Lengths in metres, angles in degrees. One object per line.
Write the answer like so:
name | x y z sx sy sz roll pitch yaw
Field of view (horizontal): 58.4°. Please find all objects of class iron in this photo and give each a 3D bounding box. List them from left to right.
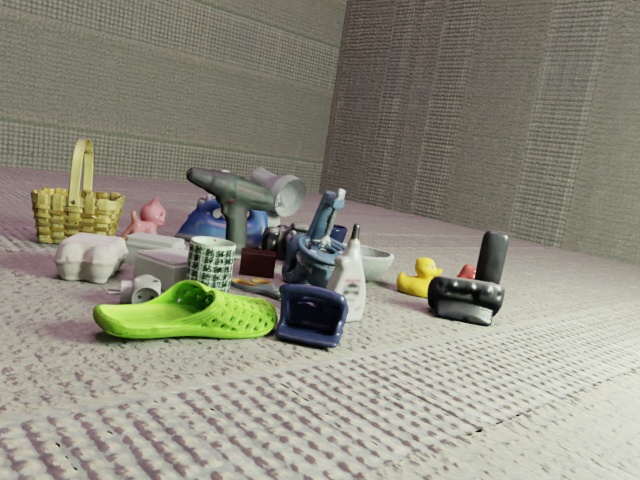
iron | -0.253 -0.058 1.551 0.259 0.141 0.118 6 9 -16

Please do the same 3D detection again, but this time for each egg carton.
egg carton | -0.417 0.030 1.049 0.107 0.069 0.150 7 9 -8

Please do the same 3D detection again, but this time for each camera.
camera | -0.071 0.008 1.434 0.143 0.101 0.136 7 9 -9

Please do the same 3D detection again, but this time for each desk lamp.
desk lamp | -0.151 -0.102 1.696 0.202 0.213 0.118 15 11 39

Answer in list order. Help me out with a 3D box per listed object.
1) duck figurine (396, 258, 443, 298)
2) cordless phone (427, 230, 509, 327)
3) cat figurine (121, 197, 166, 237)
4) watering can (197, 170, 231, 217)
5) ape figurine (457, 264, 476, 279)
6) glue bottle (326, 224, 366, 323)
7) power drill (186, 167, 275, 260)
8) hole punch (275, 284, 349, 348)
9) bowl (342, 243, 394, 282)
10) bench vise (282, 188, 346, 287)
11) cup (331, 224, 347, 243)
duck figurine | 0.229 0.081 1.299 0.104 0.086 0.077 10 9 7
cordless phone | 0.296 0.066 1.136 0.147 0.185 0.094 9 9 1
cat figurine | -0.423 -0.049 1.402 0.067 0.118 0.128 11 9 19
watering can | -0.274 -0.104 1.657 0.173 0.194 0.101 8 9 -1
ape figurine | 0.321 0.099 1.254 0.076 0.092 0.078 13 10 29
glue bottle | 0.050 0.056 0.993 0.078 0.173 0.037 2 11 -38
power drill | -0.221 -0.061 1.379 0.230 0.208 0.075 2 11 -35
hole punch | -0.012 0.106 0.880 0.108 0.091 0.101 10 9 8
bowl | 0.087 0.058 1.349 0.167 0.075 0.167 8 9 -1
bench vise | -0.014 -0.005 1.176 0.206 0.220 0.122 15 11 37
cup | 0.014 0.006 1.554 0.118 0.095 0.091 0 12 -43
